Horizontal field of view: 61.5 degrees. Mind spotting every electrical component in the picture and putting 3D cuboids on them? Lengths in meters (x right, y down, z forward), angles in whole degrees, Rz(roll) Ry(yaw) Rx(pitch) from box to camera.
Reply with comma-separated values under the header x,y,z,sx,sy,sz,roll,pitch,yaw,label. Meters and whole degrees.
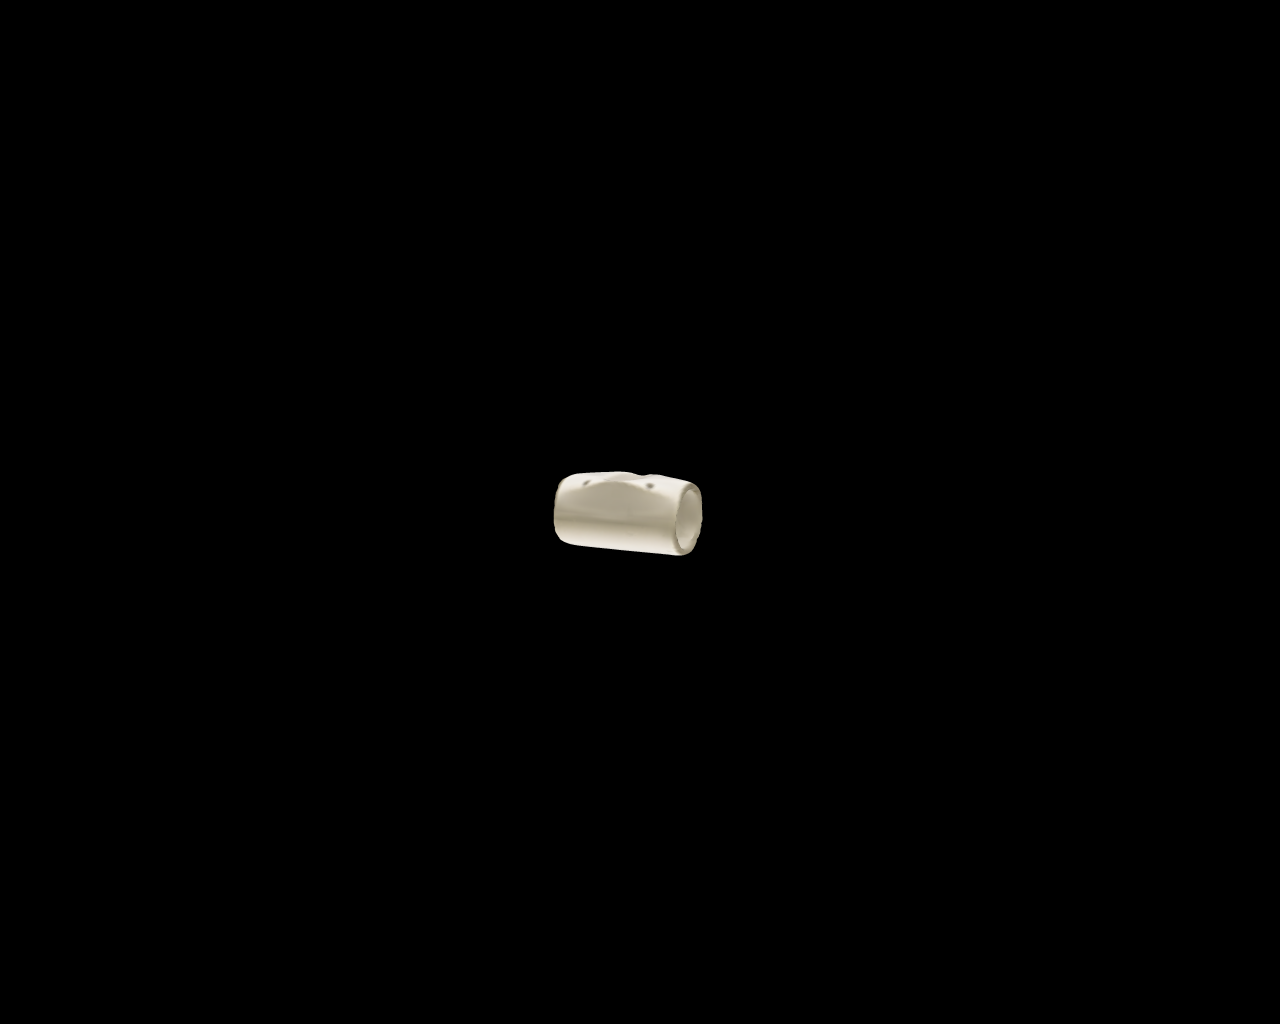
x,y,z,sx,sy,sz,roll,pitch,yaw,label
0.001,-0.003,0.650,0.077,0.043,0.079,5,12,24,electrical component
